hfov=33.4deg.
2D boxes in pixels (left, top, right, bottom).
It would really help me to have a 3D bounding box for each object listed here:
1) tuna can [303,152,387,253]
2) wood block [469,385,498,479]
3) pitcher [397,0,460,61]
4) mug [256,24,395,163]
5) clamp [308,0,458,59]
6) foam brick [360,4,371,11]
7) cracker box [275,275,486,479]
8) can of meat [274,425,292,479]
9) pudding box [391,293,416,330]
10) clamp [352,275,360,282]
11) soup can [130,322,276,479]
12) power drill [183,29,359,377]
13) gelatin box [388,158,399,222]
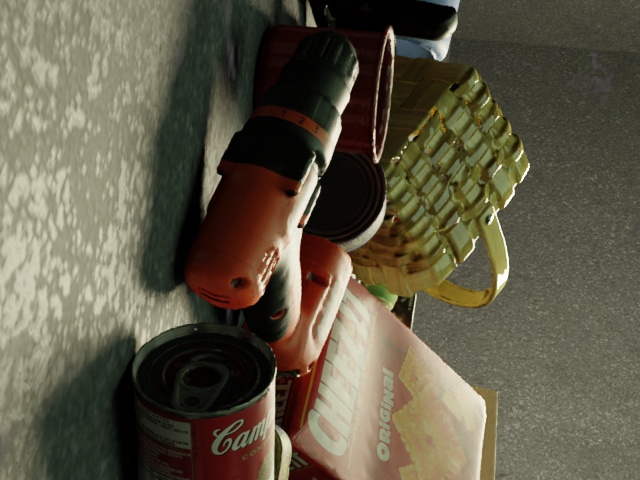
[{"bbox_3d":[0.006,-0.032,0.783,0.034,0.086,0.086,74,24,-72],"label":"tuna can"},{"bbox_3d":[0.098,0.238,0.976,0.090,0.090,0.206,-31,-132,57],"label":"wood block"},{"bbox_3d":[0.087,-0.293,0.999,0.149,0.145,0.243,21,76,-53],"label":"pitcher"},{"bbox_3d":[0.006,-0.102,0.735,0.117,0.081,0.093,-9,106,-81],"label":"mug"},{"bbox_3d":[0.022,-0.187,0.789,0.164,0.036,0.210,55,-12,1],"label":"clamp"},{"bbox_3d":[0.040,-0.213,0.904,0.053,0.078,0.051,-71,163,-56],"label":"foam brick"},{"bbox_3d":[0.039,0.141,0.807,0.213,0.072,0.164,44,41,-31],"label":"cracker box"},{"bbox_3d":[-0.051,0.156,0.640,0.084,0.057,0.102,66,32,-79],"label":"can of meat"},{"bbox_3d":[0.064,0.108,1.276,0.113,0.090,0.039,-75,169,-49],"label":"pudding box"},{"bbox_3d":[0.023,0.046,1.129,0.171,0.039,0.120,-75,174,-59],"label":"clamp"},{"bbox_3d":[-0.056,0.101,0.523,0.068,0.068,0.102,-70,165,-57],"label":"soup can"},{"bbox_3d":[-0.018,-0.011,0.658,0.187,0.057,0.184,79,33,-59],"label":"power drill"},{"bbox_3d":[0.058,-0.049,1.106,0.030,0.089,0.073,-59,154,-71],"label":"gelatin box"}]
